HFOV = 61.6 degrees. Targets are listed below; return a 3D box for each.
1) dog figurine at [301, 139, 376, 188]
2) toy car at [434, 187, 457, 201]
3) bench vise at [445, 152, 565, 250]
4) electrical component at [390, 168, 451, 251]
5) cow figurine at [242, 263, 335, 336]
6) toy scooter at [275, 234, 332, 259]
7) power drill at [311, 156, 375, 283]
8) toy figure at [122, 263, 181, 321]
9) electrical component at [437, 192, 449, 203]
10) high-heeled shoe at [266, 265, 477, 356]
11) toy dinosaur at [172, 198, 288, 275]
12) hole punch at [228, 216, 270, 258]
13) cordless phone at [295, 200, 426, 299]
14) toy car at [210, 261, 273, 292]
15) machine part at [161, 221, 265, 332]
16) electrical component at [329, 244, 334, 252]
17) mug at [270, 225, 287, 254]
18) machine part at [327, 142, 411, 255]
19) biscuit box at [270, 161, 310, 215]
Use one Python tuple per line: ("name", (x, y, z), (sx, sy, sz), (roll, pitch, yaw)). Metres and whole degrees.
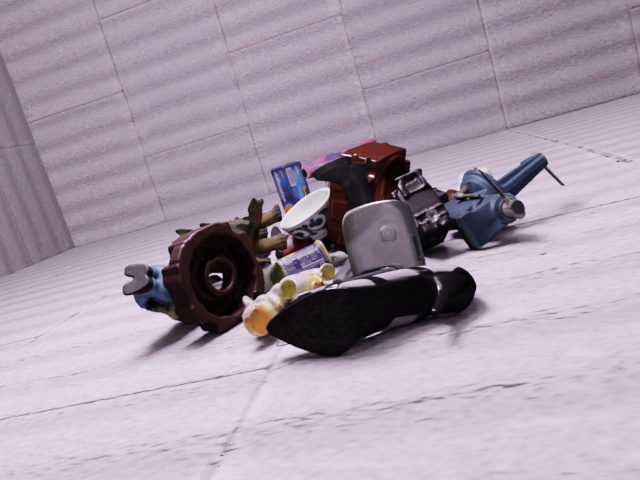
("dog figurine", (0.074, -0.155, 1.214), (0.219, 0.108, 0.192), (-31, 27, -33))
("toy car", (0.266, -0.084, 1.135), (0.202, 0.053, 0.089), (15, 25, 37))
("bench vise", (0.315, -0.084, 0.936), (0.240, 0.129, 0.223), (-37, -3, -12))
("electrical component", (0.173, -0.044, 0.943), (0.058, 0.115, 0.134), (-23, -19, -6))
("cow figurine", (-0.057, 0.090, 0.790), (0.167, 0.068, 0.098), (-20, 5, -39))
("toy scooter", (-0.002, -0.003, 1.125), (0.135, 0.075, 0.184), (5, 38, 27))
("power drill", (0.062, -0.027, 0.848), (0.086, 0.207, 0.232), (-32, -12, 35))
("toy figure", (-0.248, 0.090, 0.898), (0.089, 0.082, 0.180), (12, -17, 23))
("electrical component", (0.216, -0.072, 1.075), (0.048, 0.119, 0.075), (-26, 12, -41))
("high-heeled shoe", (0.065, 0.074, 0.670), (0.249, 0.086, 0.145), (-7, 11, 22))
("toy dinosaur", (-0.194, 0.020, 1.085), (0.198, 0.105, 0.471), (-3, -20, -21))
("hole punch", (-0.183, 0.004, 1.311), (0.092, 0.115, 0.142), (-3, 15, 22))
("cordless phone", (0.044, 0.033, 0.714), (0.184, 0.146, 0.089), (-16, 3, -16))
("toy car", (-0.162, 0.085, 1.004), (0.202, 0.056, 0.073), (-16, 4, 21))
("machine part", (-0.170, 0.059, 0.865), (0.056, 0.179, 0.179), (-11, 12, 38))
("electrical component", (0.050, 0.004, 1.193), (0.094, 0.021, 0.063), (-21, 12, -20))
("mug", (-0.055, 0.000, 1.244), (0.107, 0.080, 0.109), (-10, -2, -25))
("machine part", (0.100, -0.080, 1.045), (0.087, 0.200, 0.201), (16, 26, 27))
("biscuit box", (-0.061, -0.101, 1.402), (0.059, 0.202, 0.063), (-27, 13, -38))
